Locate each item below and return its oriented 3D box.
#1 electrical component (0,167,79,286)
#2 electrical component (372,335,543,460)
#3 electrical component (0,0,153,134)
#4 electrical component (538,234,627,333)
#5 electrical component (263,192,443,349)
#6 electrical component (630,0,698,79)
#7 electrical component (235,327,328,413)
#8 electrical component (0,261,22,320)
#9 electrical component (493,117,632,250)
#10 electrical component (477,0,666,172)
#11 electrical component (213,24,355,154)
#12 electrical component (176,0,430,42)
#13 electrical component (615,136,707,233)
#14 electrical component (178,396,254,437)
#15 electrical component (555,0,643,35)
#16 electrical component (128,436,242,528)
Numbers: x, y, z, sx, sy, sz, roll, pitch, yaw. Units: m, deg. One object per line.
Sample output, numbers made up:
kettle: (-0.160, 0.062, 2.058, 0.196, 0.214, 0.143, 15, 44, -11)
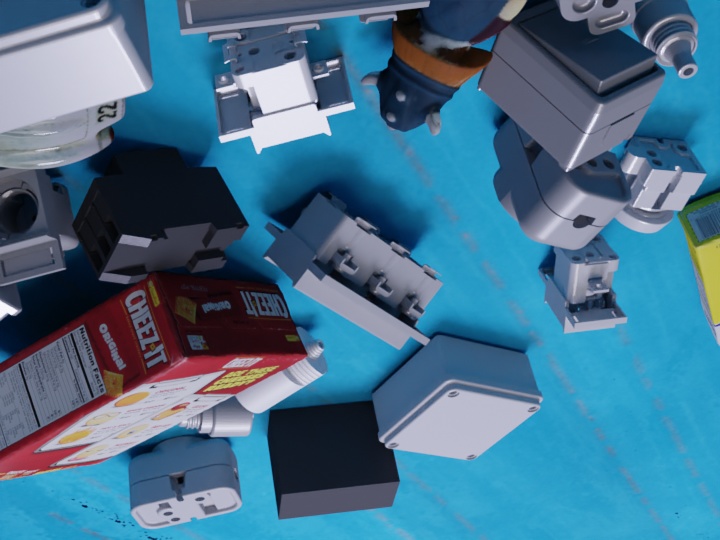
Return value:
electrical component: (-0.202, -0.033, 0.653, 0.042, 0.081, 0.064, -14, 173, 5)
electrical component: (0.085, 0.115, 0.951, 0.109, 0.056, 0.108, 14, 136, -32)
electrical component: (-0.160, -0.126, 0.510, 0.109, 0.108, 0.056, -15, 147, 4)
electrical component: (0.171, 0.008, 0.823, 0.042, 0.081, 0.063, -6, 121, -10)
electrical component: (0.000, 0.000, 0.759, 0.063, 0.079, 0.121, -53, 135, 4)
electrical component: (0.183, -0.138, 0.634, 0.035, 0.061, 0.035, -8, 144, -6)
electrical component: (-0.061, 0.079, 0.870, 0.081, 0.043, 0.043, -33, 139, 26)
electrical component: (-0.259, -0.009, 0.648, 0.048, 0.099, 0.100, -37, 140, 10)
electrical component: (0.125, -0.063, 0.689, 0.054, 0.095, 0.059, 11, 138, -28)
electrical component: (0.118, -0.117, 0.623, 0.062, 0.096, 0.061, -28, 154, -32)
electrical component: (-0.048, -0.108, 0.623, 0.081, 0.042, 0.063, -14, 143, 2)
electrical component: (-0.033, -0.156, 0.542, 0.121, 0.078, 0.063, -8, 166, -6)
electrical component: (0.207, -0.060, 0.762, 0.066, 0.048, 0.055, 3, 134, -19)
electrical component: (-0.126, 0.121, 0.911, 0.078, 0.040, 0.040, 2, 142, -19)
electrical component: (0.123, -0.174, 0.571, 0.058, 0.057, 0.078, -17, 144, 6)
electrical component: (-0.160, 0.191, 0.979, 0.095, 0.059, 0.053, -13, 144, 1)
